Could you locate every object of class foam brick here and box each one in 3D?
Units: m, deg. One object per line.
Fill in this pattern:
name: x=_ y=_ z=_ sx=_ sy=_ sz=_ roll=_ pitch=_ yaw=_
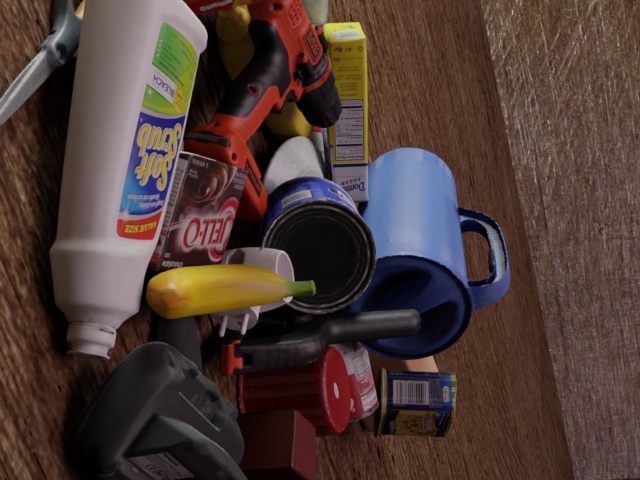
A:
foam brick: x=-0.047 y=0.176 z=0.895 sx=0.053 sy=0.078 sz=0.051 roll=55 pitch=33 yaw=-54

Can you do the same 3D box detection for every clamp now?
clamp: x=-0.013 y=0.081 z=0.954 sx=0.209 sy=0.165 sz=0.036 roll=-26 pitch=121 yaw=-62

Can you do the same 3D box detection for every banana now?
banana: x=-0.079 y=0.035 z=0.789 sx=0.197 sy=0.070 sz=0.037 roll=-3 pitch=81 yaw=-62

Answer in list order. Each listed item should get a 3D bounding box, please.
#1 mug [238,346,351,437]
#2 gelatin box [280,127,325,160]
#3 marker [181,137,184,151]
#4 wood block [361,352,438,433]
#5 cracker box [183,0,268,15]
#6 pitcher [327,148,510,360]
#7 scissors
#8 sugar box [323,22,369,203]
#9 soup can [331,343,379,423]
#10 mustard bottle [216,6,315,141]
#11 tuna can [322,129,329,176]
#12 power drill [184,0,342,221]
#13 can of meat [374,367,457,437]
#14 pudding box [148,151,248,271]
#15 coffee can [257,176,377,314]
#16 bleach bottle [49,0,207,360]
mug: x=-0.020 y=0.132 z=0.991 sx=0.093 sy=0.082 sz=0.117 roll=62 pitch=26 yaw=-46
gelatin box: x=-0.018 y=-0.082 z=1.176 sx=0.073 sy=0.030 sz=0.089 roll=-8 pitch=93 yaw=-73
marker: x=-0.121 y=-0.084 z=0.874 sx=0.020 sy=0.020 sz=0.121 roll=38 pitch=47 yaw=-65
wood block: x=0.073 y=0.132 z=1.266 sx=0.090 sy=0.091 sz=0.206 roll=-81 pitch=156 yaw=-43
cracker box: x=-0.040 y=-0.301 z=0.909 sx=0.072 sy=0.164 sz=0.213 roll=60 pitch=28 yaw=-51
pitcher: x=0.104 y=0.003 z=1.143 sx=0.149 sy=0.145 sz=0.242 roll=30 pitch=33 yaw=-14
scissors: x=-0.172 y=-0.117 z=0.733 sx=0.096 sy=0.016 sz=0.201 roll=64 pitch=25 yaw=-45
sugar box: x=0.029 y=-0.136 z=1.140 sx=0.093 sy=0.048 sz=0.176 roll=-94 pitch=179 yaw=-68
soup can: x=0.019 y=0.136 z=1.136 sx=0.068 sy=0.069 sz=0.102 roll=-51 pitch=130 yaw=-66
mustard bottle: x=-0.054 y=-0.178 z=1.056 sx=0.191 sy=0.058 sz=0.096 roll=45 pitch=48 yaw=-62
tuna can: x=0.005 y=-0.108 z=1.252 sx=0.086 sy=0.034 sz=0.086 roll=-8 pitch=90 yaw=-72
power drill: x=-0.046 y=-0.113 z=0.968 sx=0.187 sy=0.057 sz=0.184 roll=-66 pitch=149 yaw=-25
can of meat: x=0.106 y=0.184 z=1.197 sx=0.102 sy=0.084 sz=0.057 roll=93 pitch=0 yaw=-60
pudding box: x=-0.102 y=-0.021 z=0.824 sx=0.113 sy=0.039 sz=0.090 roll=10 pitch=96 yaw=-69
coffee can: x=-0.006 y=0.001 z=0.989 sx=0.140 sy=0.103 sz=0.103 roll=-110 pitch=-172 yaw=-78
bleach bottle: x=-0.134 y=-0.044 z=0.723 sx=0.102 sy=0.068 sz=0.251 roll=44 pitch=50 yaw=-68
